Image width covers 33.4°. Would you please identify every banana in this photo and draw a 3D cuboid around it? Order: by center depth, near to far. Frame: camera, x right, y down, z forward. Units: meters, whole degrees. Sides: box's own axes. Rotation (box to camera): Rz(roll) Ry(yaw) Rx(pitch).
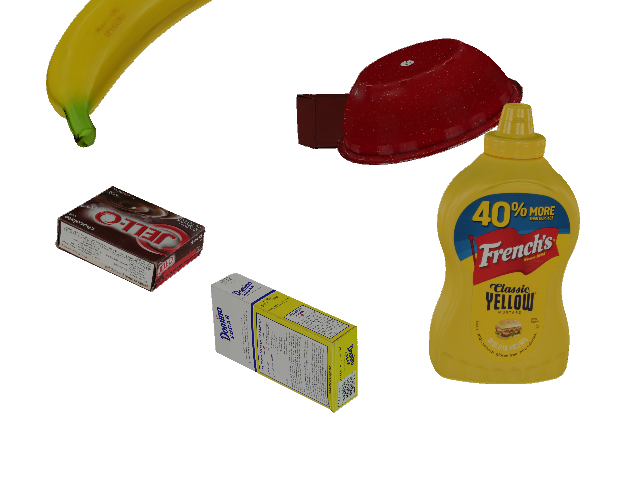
[{"bbox_3d":[-0.080,-0.121,0.562,0.070,0.197,0.037,31,-27,19],"label":"banana"}]

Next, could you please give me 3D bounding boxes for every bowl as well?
[{"bbox_3d":[0.082,-0.124,0.886,0.162,0.055,0.162,-18,24,8],"label":"bowl"}]

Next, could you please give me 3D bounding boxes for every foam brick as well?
[{"bbox_3d":[0.020,-0.121,1.079,0.078,0.051,0.053,-3,13,-20],"label":"foam brick"}]

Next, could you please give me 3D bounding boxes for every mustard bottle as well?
[{"bbox_3d":[0.128,0.002,0.735,0.096,0.192,0.058,1,15,-2],"label":"mustard bottle"}]

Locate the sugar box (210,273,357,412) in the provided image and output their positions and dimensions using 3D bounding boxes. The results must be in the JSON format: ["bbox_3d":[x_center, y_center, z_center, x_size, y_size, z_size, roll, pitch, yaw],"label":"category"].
[{"bbox_3d":[-0.040,0.106,1.145,0.176,0.093,0.048,24,38,36],"label":"sugar box"}]

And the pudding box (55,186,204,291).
[{"bbox_3d":[-0.181,-0.003,1.021,0.114,0.039,0.089,21,29,17],"label":"pudding box"}]
